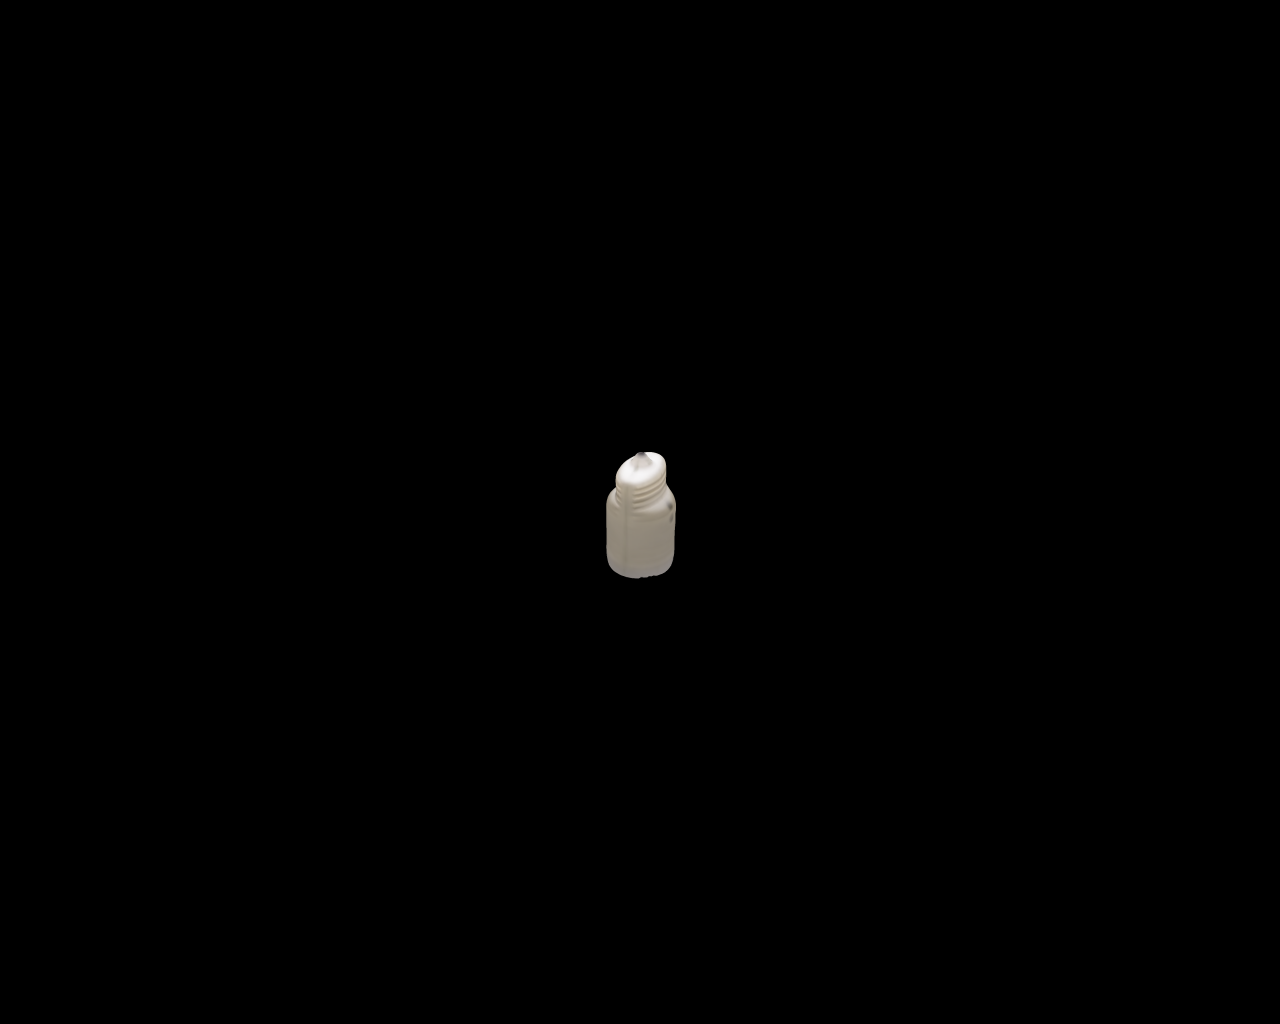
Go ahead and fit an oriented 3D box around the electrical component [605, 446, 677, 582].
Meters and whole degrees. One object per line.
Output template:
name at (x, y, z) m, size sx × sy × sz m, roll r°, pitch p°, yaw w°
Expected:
electrical component at (0.001, -0.003, 0.650) m, size 0.043 × 0.080 × 0.043 m, roll 0°, pitch 33°, yaw 0°
